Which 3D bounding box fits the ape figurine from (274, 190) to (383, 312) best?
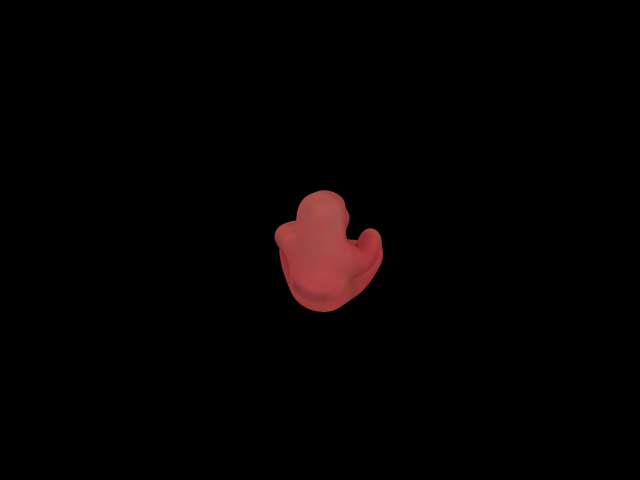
[{"bbox_3d":[0.004,0.001,0.400,0.077,0.092,0.076,21,58,14],"label":"ape figurine"}]
